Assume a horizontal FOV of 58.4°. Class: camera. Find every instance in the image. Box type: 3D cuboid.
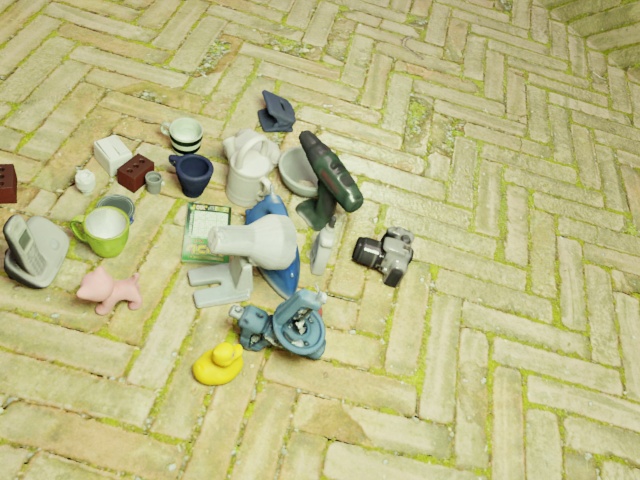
[{"bbox_3d":[0.156,0.022,1.408,0.137,0.101,0.143,19,49,-2],"label":"camera"}]

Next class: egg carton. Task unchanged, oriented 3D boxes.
[{"bbox_3d":[-0.178,-0.234,1.534,0.150,0.069,0.107,31,50,9],"label":"egg carton"}]

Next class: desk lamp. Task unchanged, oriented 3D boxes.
[{"bbox_3d":[-0.166,0.040,1.220,0.204,0.213,0.117,-9,55,-23],"label":"desk lamp"}]

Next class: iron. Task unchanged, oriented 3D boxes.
[{"bbox_3d":[-0.091,0.000,1.323,0.119,0.141,0.258,-8,55,-23],"label":"iron"}]

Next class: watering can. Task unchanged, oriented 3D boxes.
[{"bbox_3d":[-0.180,-0.184,1.410,0.172,0.194,0.101,27,49,6],"label":"watering can"}]

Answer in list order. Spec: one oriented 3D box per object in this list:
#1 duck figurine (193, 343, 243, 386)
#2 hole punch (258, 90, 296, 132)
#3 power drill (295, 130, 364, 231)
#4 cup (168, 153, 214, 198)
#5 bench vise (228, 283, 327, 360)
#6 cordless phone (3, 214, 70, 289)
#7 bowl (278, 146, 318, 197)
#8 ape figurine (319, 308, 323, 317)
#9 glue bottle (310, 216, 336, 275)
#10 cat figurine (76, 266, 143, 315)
[{"bbox_3d":[-0.199,0.237,1.134,0.105,0.086,0.077,-15,57,-27],"label":"duck figurine"},{"bbox_3d":[-0.121,-0.375,1.652,0.101,0.091,0.108,-6,54,-21],"label":"hole punch"},{"bbox_3d":[0.007,-0.130,1.414,0.076,0.208,0.229,-29,65,-34],"label":"power drill"},{"bbox_3d":[-0.323,-0.156,1.409,0.117,0.095,0.092,26,49,5],"label":"cup"},{"bbox_3d":[-0.073,0.165,1.142,0.208,0.219,0.121,1,52,-16],"label":"bench vise"},{"bbox_3d":[-0.575,-0.004,1.149,0.094,0.185,0.147,11,50,-8],"label":"cordless phone"},{"bbox_3d":[-0.033,-0.169,1.522,0.167,0.075,0.167,9,50,-10],"label":"bowl"},{"bbox_3d":[-0.027,0.146,1.256,0.076,0.092,0.078,18,49,-2],"label":"ape figurine"},{"bbox_3d":[0.012,0.005,1.330,0.037,0.173,0.078,8,50,-10],"label":"glue bottle"},{"bbox_3d":[-0.425,0.095,1.159,0.128,0.118,0.067,-11,56,-24],"label":"cat figurine"}]
